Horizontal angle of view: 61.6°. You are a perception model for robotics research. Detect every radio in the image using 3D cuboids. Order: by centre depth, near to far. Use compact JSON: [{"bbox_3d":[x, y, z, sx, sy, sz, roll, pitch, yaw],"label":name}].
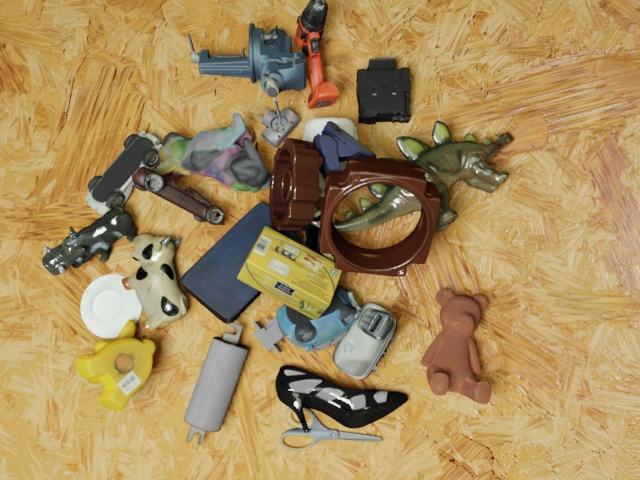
[{"bbox_3d":[-0.150,0.047,1.068,0.131,0.073,0.229,42,74,5],"label":"radio"}]

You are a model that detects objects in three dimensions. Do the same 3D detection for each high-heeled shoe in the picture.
[{"bbox_3d":[0.039,0.294,1.068,0.249,0.086,0.145,-8,49,-18],"label":"high-heeled shoe"}]

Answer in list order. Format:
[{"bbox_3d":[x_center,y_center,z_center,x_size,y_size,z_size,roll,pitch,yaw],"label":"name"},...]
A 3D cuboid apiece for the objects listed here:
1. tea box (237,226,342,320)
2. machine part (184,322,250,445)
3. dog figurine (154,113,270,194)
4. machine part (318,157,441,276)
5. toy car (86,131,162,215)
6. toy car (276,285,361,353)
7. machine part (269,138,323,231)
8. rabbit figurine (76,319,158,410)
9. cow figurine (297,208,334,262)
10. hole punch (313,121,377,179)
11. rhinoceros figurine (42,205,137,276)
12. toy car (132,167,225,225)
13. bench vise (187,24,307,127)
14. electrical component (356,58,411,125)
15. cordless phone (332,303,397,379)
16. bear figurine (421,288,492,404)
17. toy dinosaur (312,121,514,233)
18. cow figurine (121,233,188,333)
[{"bbox_3d":[-0.054,0.061,0.992,0.169,0.068,0.098,30,48,-6],"label":"tea box"},{"bbox_3d":[-0.202,0.281,1.056,0.079,0.079,0.243,19,82,4],"label":"machine part"},{"bbox_3d":[-0.231,-0.153,1.105,0.219,0.108,0.191,-26,85,2],"label":"dog figurine"},{"bbox_3d":[0.102,-0.038,0.960,0.201,0.087,0.200,6,118,-3],"label":"machine part"},{"bbox_3d":[-0.410,-0.142,1.131,0.074,0.056,0.201,37,83,13],"label":"toy car"},{"bbox_3d":[0.000,0.162,1.057,0.162,0.102,0.109,-18,38,-10],"label":"toy car"},{"bbox_3d":[-0.049,-0.101,1.010,0.056,0.179,0.179,5,82,-21],"label":"machine part"},{"bbox_3d":[-0.400,0.231,1.038,0.121,0.173,0.162,49,50,-18],"label":"rabbit figurine"},{"bbox_3d":[-0.004,-0.003,1.080,0.068,0.098,0.167,-32,83,3],"label":"cow figurine"},{"bbox_3d":[0.030,-0.156,1.025,0.116,0.142,0.092,39,89,-6],"label":"hole punch"},{"bbox_3d":[-0.463,0.005,1.084,0.190,0.112,0.073,-35,85,-12],"label":"rhinoceros figurine"},{"bbox_3d":[-0.275,-0.085,1.063,0.202,0.089,0.053,29,78,-30],"label":"toy car"},{"bbox_3d":[-0.147,-0.359,1.102,0.241,0.128,0.224,0,59,-1],"label":"bench vise"},{"bbox_3d":[0.133,-0.316,1.140,0.115,0.058,0.134,-3,83,-1],"label":"electrical component"},{"bbox_3d":[0.094,0.195,1.007,0.089,0.184,0.146,32,84,1],"label":"cordless phone"},{"bbox_3d":[0.271,0.196,1.033,0.120,0.132,0.195,15,89,-3],"label":"bear figurine"},{"bbox_3d":[0.209,-0.113,1.080,0.471,0.105,0.198,-33,76,-16],"label":"toy dinosaur"},{"bbox_3d":[-0.326,0.073,1.084,0.127,0.085,0.195,-27,80,4],"label":"cow figurine"}]
